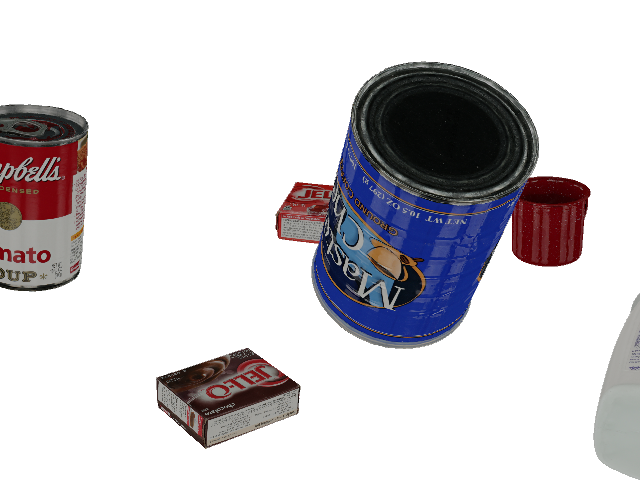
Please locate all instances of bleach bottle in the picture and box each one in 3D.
[{"bbox_3d":[0.258,0.083,0.740,0.103,0.068,0.250,11,21,20],"label":"bleach bottle"}]

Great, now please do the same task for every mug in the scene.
[{"bbox_3d":[0.274,-0.025,1.252,0.117,0.081,0.093,-23,31,-38],"label":"mug"}]

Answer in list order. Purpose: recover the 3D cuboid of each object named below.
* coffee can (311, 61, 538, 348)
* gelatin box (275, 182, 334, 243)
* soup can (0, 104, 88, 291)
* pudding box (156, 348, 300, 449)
[{"bbox_3d":[0.055,-0.017,0.617,0.102,0.103,0.140,0,-37,-11],"label":"coffee can"},{"bbox_3d":[0.012,-0.024,0.939,0.089,0.030,0.073,7,25,10],"label":"gelatin box"},{"bbox_3d":[-0.184,-0.028,0.677,0.068,0.102,0.068,7,25,-3],"label":"soup can"},{"bbox_3d":[-0.090,0.151,1.040,0.113,0.039,0.090,-17,30,-35],"label":"pudding box"}]
